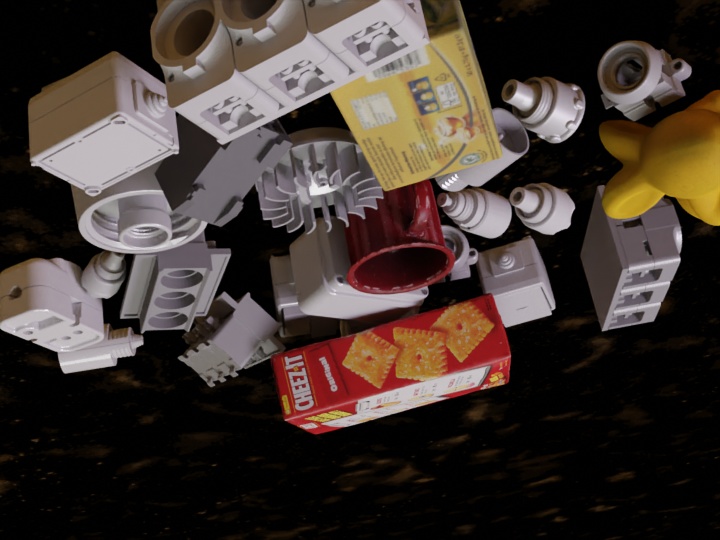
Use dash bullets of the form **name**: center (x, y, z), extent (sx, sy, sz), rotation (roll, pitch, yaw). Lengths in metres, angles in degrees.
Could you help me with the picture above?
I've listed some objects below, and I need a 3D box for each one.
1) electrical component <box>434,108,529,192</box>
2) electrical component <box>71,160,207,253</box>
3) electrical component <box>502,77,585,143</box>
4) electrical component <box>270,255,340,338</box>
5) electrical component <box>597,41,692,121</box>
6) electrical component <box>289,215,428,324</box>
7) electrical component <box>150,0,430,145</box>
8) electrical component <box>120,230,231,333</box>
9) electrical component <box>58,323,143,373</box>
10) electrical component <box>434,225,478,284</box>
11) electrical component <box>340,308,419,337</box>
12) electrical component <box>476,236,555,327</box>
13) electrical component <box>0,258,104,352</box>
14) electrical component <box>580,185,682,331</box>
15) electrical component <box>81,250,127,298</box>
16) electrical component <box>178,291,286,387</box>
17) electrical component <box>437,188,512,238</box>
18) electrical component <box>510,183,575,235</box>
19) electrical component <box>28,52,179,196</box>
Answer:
- **electrical component**: center (0.093, -0.091, 0.873), extent (0.043, 0.043, 0.081), rotation (10, 148, -37)
- **electrical component**: center (-0.169, -0.051, 0.835), extent (0.108, 0.060, 0.108), rotation (-8, 155, -4)
- **electrical component**: center (0.136, -0.127, 0.817), extent (0.062, 0.048, 0.048), rotation (16, 144, -32)
- **electrical component**: center (-0.052, 0.023, 1.034), extent (0.062, 0.061, 0.096), rotation (-8, 154, -6)
- **electrical component**: center (0.209, -0.144, 0.808), extent (0.066, 0.048, 0.055), rotation (-26, 158, 30)
- **electrical component**: center (0.000, 0.000, 0.985), extent (0.113, 0.078, 0.057), rotation (9, 149, -35)
- **electrical component**: center (-0.046, -0.152, 0.639), extent (0.150, 0.089, 0.062), rotation (-22, 152, 23)
- **electrical component**: center (-0.165, 0.001, 0.942), extent (0.079, 0.063, 0.121), rotation (-1, 153, -20)
- **electrical component**: center (-0.260, 0.076, 1.085), extent (0.081, 0.043, 0.043), rotation (-9, 155, -4)
- **electrical component**: center (0.080, -0.014, 1.026), extent (0.066, 0.048, 0.055), rotation (-11, 162, 2)
- **electrical component**: center (0.018, 0.048, 1.116), extent (0.078, 0.057, 0.113), rotation (-8, 155, -5)
- **electrical component**: center (0.158, 0.012, 1.092), extent (0.062, 0.061, 0.096), rotation (-17, 154, 13)
- **electrical component**: center (-0.276, 0.029, 0.961), extent (0.054, 0.059, 0.095), rotation (-19, 153, 19)
- **electrical component**: center (0.264, -0.013, 1.046), extent (0.062, 0.089, 0.150), rotation (-10, 155, 0)
- **electrical component**: center (-0.222, -0.001, 0.950), extent (0.035, 0.035, 0.061), rotation (6, 148, -30)
- **electrical component**: center (-0.130, 0.071, 1.050), extent (0.079, 0.063, 0.121), rotation (43, 155, -9)
- **electrical component**: center (0.100, -0.054, 0.956), extent (0.078, 0.040, 0.040), rotation (14, 145, -40)
- **electrical component**: center (0.160, -0.058, 0.968), extent (0.062, 0.043, 0.043), rotation (17, 143, -42)
- **electrical component**: center (-0.169, -0.103, 0.726), extent (0.096, 0.061, 0.062), rotation (-23, 152, 23)
